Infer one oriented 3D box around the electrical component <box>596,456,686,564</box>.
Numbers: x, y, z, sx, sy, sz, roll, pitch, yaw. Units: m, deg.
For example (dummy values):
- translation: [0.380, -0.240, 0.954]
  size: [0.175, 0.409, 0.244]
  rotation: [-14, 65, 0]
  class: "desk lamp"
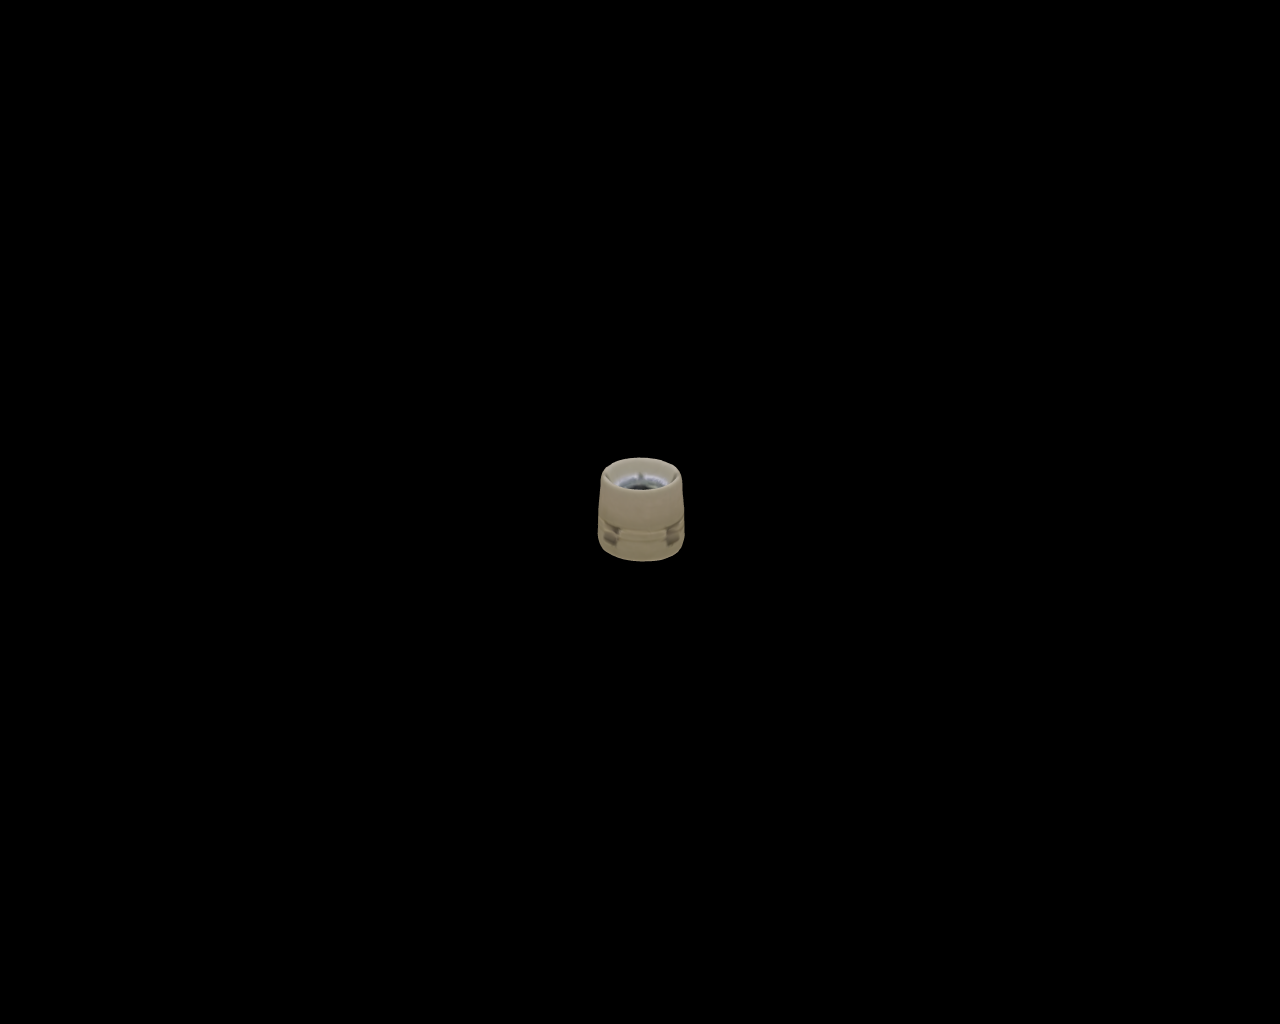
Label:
- translation: [0.001, -0.003, 0.650]
  size: [0.055, 0.047, 0.055]
  rotation: [0, 27, 0]
  class: "electrical component"
